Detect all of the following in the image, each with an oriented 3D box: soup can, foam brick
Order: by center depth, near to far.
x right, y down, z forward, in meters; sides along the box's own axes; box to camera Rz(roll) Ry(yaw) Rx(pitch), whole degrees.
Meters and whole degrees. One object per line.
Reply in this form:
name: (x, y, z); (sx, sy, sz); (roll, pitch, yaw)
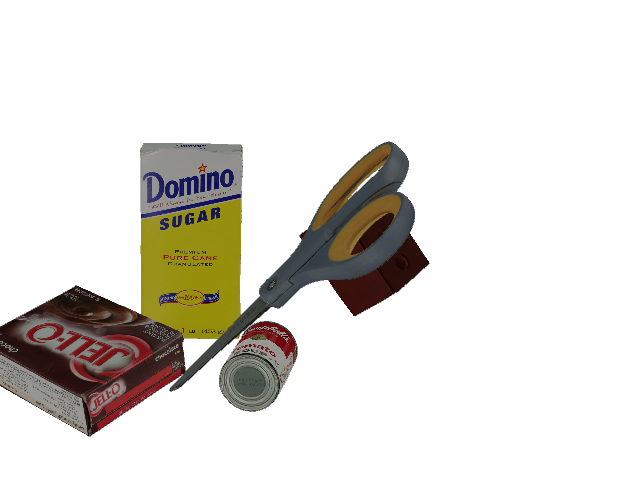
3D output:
foam brick: (0.033, 0.007, 0.809); (0.051, 0.078, 0.052); (-33, 2, 43)
soup can: (-0.068, 0.137, 1.172); (0.068, 0.068, 0.102); (0, 15, 10)

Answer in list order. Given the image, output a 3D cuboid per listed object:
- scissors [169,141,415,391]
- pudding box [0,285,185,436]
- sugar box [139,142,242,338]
scissors: (-0.014, 0.029, 0.605); (0.016, 0.202, 0.096); (37, 5, -26)
pudding box: (-0.163, 0.079, 0.729); (0.114, 0.039, 0.089); (17, 32, 34)
sugar box: (-0.118, 0.000, 0.975); (0.093, 0.176, 0.048); (0, 14, -4)
